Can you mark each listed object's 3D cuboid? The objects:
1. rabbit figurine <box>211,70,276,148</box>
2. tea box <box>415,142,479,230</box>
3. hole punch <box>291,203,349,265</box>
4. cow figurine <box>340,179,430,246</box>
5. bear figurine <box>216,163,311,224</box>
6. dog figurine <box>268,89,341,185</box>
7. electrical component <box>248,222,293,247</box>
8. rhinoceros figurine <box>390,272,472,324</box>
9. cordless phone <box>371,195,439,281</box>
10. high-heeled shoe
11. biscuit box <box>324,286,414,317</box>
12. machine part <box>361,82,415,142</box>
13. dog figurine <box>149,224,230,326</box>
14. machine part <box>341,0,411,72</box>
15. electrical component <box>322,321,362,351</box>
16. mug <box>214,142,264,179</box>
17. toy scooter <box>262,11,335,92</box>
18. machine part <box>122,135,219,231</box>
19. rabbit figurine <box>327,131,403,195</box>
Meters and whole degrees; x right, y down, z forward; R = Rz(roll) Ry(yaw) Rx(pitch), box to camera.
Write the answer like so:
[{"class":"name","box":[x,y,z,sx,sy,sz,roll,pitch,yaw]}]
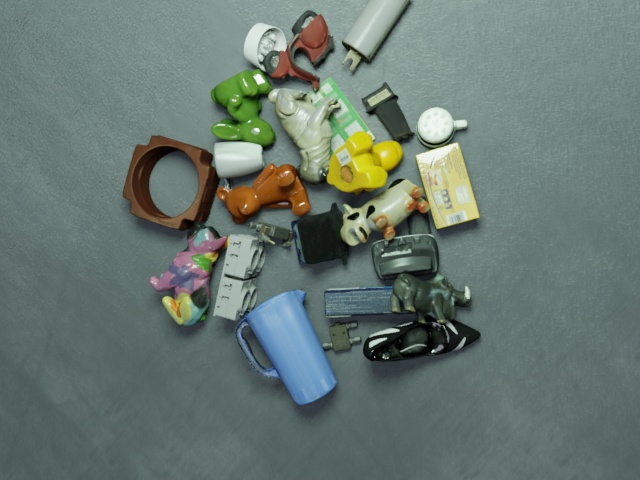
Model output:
[{"class":"rabbit figurine","box":[-0.175,-0.284,1.234,0.159,0.121,0.170,-22,102,15]},{"class":"tea box","box":[0.275,-0.115,1.166,0.098,0.068,0.169,-14,87,11]},{"class":"hole punch","box":[-0.003,-0.004,1.226,0.116,0.092,0.142,-11,87,-21]},{"class":"cow figurine","box":[0.126,-0.060,1.165,0.195,0.127,0.085,-38,127,3]},{"class":"bear figurine","box":[-0.133,-0.096,1.220,0.196,0.132,0.120,-23,118,4]},{"class":"dog figurine","box":[-0.045,-0.228,1.193,0.173,0.121,0.190,17,100,16]},{"class":"electrical component","box":[-0.109,-0.012,1.236,0.078,0.102,0.045,13,90,35]},{"class":"rhinoceros figurine","box":[0.236,0.122,1.143,0.190,0.073,0.112,15,72,-23]},{"class":"cordless phone","box":[0.183,-0.009,1.193,0.147,0.088,0.184,-8,78,13]},{"class":"high-heeled shoe","box":[0.217,0.217,1.146,0.249,0.145,0.086,-9,91,13]},{"class":"biscuit box","box":[0.114,0.137,1.209,0.203,0.059,0.062,-3,89,12]},{"class":"machine part","box":[0.156,-0.279,1.202,0.084,0.039,0.139,-33,79,2]},{"class":"dog figurine","box":[-0.279,0.073,1.265,0.219,0.108,0.191,-37,83,7]},{"class":"machine part","box":[0.125,-0.485,1.184,0.079,0.079,0.243,36,99,9]},{"class":"electrical component","box":[0.046,0.222,1.243,0.094,0.021,0.063,-15,88,12]},{"class":"mug","box":[-0.182,-0.179,1.238,0.107,0.109,0.081,-5,68,1]},{"class":"toy scooter","box":[-0.029,-0.416,1.215,0.135,0.075,0.184,40,85,-8]},{"class":"machine part","box":[-0.352,-0.135,1.284,0.202,0.087,0.201,18,95,9]},{"class":"rabbit figurine","box":[0.108,-0.159,1.168,0.122,0.173,0.162,57,145,6]}]
